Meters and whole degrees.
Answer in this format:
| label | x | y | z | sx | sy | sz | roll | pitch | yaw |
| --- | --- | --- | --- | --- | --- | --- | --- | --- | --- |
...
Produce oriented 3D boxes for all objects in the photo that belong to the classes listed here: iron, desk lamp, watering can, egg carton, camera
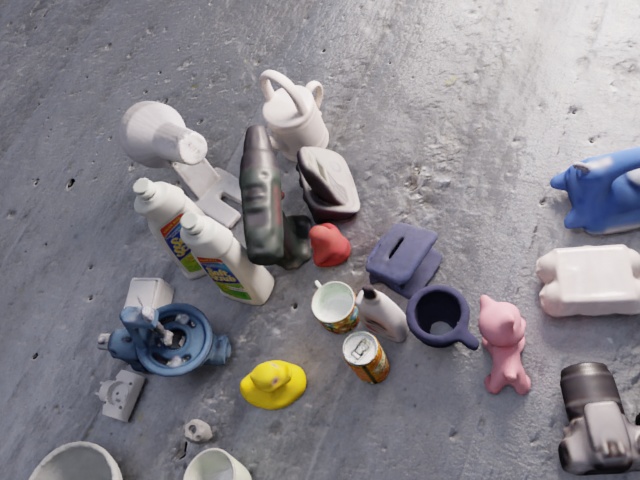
| label | x | y | z | sx | sy | sz | roll | pitch | yaw |
| --- | --- | --- | --- | --- | --- | --- | --- | --- | --- |
| iron | 0.489 | -0.100 | 0.853 | 0.258 | 0.142 | 0.118 | -13 | 60 | 10 |
| desk lamp | -0.243 | -0.146 | 1.059 | 0.202 | 0.214 | 0.118 | 29 | 74 | 28 |
| watering can | -0.058 | -0.231 | 1.059 | 0.100 | 0.194 | 0.173 | 10 | 67 | 22 |
| egg carton | 0.397 | 0.062 | 0.838 | 0.150 | 0.069 | 0.107 | -5 | 62 | 15 |
| camera | 0.375 | 0.227 | 0.739 | 0.143 | 0.101 | 0.137 | -10 | 61 | 12 |

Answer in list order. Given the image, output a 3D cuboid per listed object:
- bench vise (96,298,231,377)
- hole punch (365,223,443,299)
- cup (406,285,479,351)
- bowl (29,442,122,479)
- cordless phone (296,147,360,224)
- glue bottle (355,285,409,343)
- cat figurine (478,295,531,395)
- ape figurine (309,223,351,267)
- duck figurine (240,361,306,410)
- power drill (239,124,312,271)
| label | x | y | z | sx | sy | sz | roll | pitch | yaw |
| --- | --- | --- | --- | --- | --- | --- | --- | --- | --- |
| bench vise | -0.271 | 0.162 | 0.901 | 0.207 | 0.220 | 0.121 | -20 | 59 | 6 |
| hole punch | 0.130 | 0.028 | 0.925 | 0.100 | 0.091 | 0.109 | 29 | 74 | 28 |
| cup | 0.189 | 0.132 | 0.850 | 0.092 | 0.095 | 0.117 | -46 | 60 | -10 |
| bowl | -0.370 | 0.404 | 0.888 | 0.167 | 0.075 | 0.167 | -7 | 61 | 13 |
| cordless phone | -0.001 | -0.124 | 0.990 | 0.094 | 0.185 | 0.147 | -21 | 59 | 5 |
| glue bottle | 0.085 | 0.103 | 0.851 | 0.078 | 0.173 | 0.037 | 17 | 69 | 25 |
| cat figurine | 0.260 | 0.145 | 0.808 | 0.067 | 0.118 | 0.128 | -7 | 61 | 14 |
| ape figurine | 0.009 | 0.003 | 0.974 | 0.076 | 0.092 | 0.078 | 23 | 72 | 26 |
| duck figurine | -0.081 | 0.219 | 0.892 | 0.104 | 0.086 | 0.077 | -13 | 60 | 10 |
| power drill | -0.078 | -0.048 | 0.960 | 0.075 | 0.209 | 0.229 | -11 | 61 | 12 |
